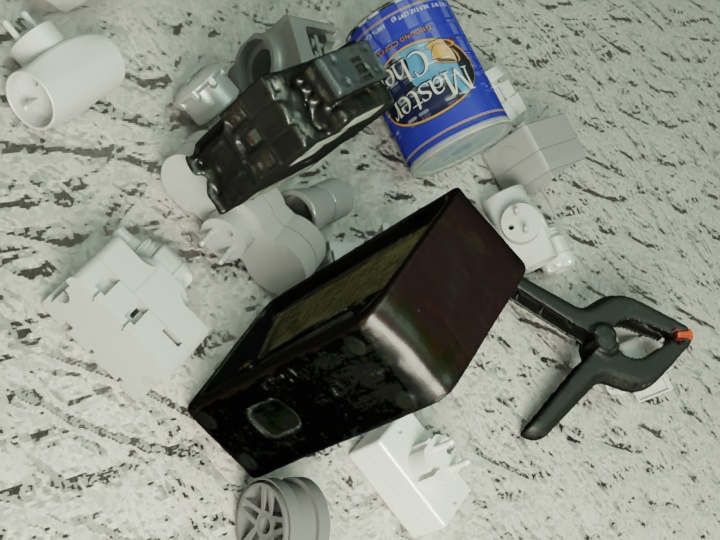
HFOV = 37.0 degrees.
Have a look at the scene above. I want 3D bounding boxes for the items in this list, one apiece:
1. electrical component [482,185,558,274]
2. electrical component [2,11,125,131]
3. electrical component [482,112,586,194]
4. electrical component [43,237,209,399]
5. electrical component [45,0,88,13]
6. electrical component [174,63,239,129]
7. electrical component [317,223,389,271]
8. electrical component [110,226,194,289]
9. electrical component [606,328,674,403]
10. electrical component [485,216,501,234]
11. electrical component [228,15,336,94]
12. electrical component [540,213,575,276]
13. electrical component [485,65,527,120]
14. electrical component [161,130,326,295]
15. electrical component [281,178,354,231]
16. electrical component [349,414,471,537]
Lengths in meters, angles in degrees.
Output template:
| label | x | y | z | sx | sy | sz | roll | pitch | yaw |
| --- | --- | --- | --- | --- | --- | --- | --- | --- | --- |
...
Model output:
| label | x | y | z | sx | sy | sz | roll | pitch | yaw |
| --- | --- | --- | --- | --- | --- | --- | --- | --- | --- |
| electrical component | 0.152 | -0.041 | 1.012 | 0.077 | 0.044 | 0.079 | 65 | 3 | 11 |
| electrical component | -0.218 | -0.148 | 0.758 | 0.079 | 0.043 | 0.077 | 51 | 43 | -7 |
| electrical component | 0.182 | -0.115 | 1.090 | 0.096 | 0.062 | 0.061 | -22 | 82 | -47 |
| electrical component | -0.151 | 0.029 | 0.709 | 0.089 | 0.050 | 0.055 | 47 | 44 | -10 |
| electrical component | -0.199 | -0.233 | 0.812 | 0.047 | 0.083 | 0.076 | 62 | 5 | 5 |
| electrical component | -0.111 | -0.128 | 0.845 | 0.062 | 0.048 | 0.048 | 49 | 43 | -19 |
| electrical component | 0.000 | 0.000 | 0.852 | 0.064 | 0.081 | 0.042 | -2 | 65 | -19 |
| electrical component | -0.147 | -0.005 | 0.746 | 0.061 | 0.035 | 0.035 | 45 | 44 | -10 |
| electrical component | 0.267 | 0.091 | 1.061 | 0.064 | 0.042 | 0.081 | -17 | 78 | -43 |
| electrical component | 0.118 | -0.024 | 0.998 | 0.061 | 0.035 | 0.035 | 43 | 44 | -20 |
| electrical component | -0.064 | -0.161 | 0.872 | 0.056 | 0.089 | 0.050 | 1 | 66 | -42 |
| electrical component | 0.187 | -0.027 | 1.063 | 0.035 | 0.035 | 0.061 | -6 | 68 | -44 |
| electrical component | 0.133 | -0.174 | 1.094 | 0.066 | 0.048 | 0.055 | -39 | 102 | -47 |
| electrical component | -0.093 | -0.032 | 0.797 | 0.138 | 0.052 | 0.073 | 45 | 44 | -11 |
| electrical component | -0.035 | -0.051 | 0.871 | 0.065 | 0.044 | 0.044 | -30 | 88 | -52 |
| electrical component | 0.050 | 0.146 | 0.804 | 0.083 | 0.076 | 0.047 | 52 | 43 | -5 |
